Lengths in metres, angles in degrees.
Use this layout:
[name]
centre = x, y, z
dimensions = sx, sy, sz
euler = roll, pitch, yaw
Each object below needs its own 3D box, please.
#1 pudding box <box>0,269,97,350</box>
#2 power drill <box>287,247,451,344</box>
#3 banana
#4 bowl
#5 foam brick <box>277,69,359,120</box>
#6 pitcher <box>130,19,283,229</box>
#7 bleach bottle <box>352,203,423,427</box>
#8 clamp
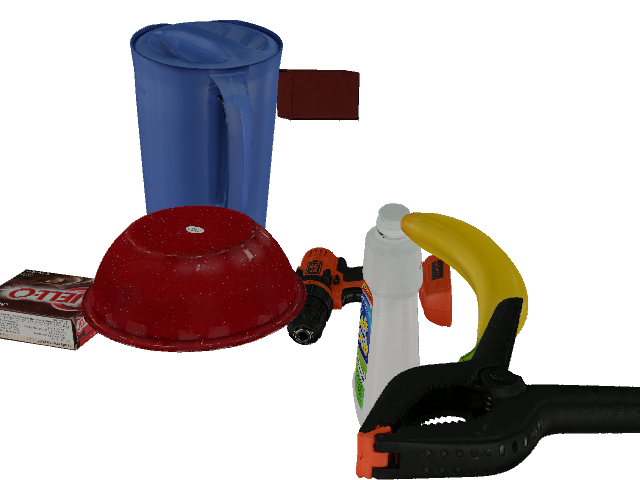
[pudding box]
centre = -0.258, 0.065, 1.016
dimensions = 0.114, 0.039, 0.090
euler = 4, 20, 19
[power drill]
centre = 0.057, 0.063, 1.232
dimensions = 0.188, 0.057, 0.184
euler = 1, 28, 6
[banana]
centre = 0.116, 0.025, 0.827
dimensions = 0.069, 0.037, 0.198
euler = -7, 32, -6
[bowl]
centre = -0.090, 0.017, 0.756
dimensions = 0.162, 0.055, 0.162
euler = 0, 24, 0
[foam brick]
centre = -0.003, -0.154, 1.129
dimensions = 0.078, 0.051, 0.053
euler = -2, 12, -19
[pitcher]
centre = -0.101, -0.070, 0.978
dimensions = 0.145, 0.243, 0.149
euler = 14, 31, 19
[bleach bottle]
centre = 0.067, 0.070, 1.025
dimensions = 0.068, 0.251, 0.102
euler = -3, 37, -3
[clamp]
centre = 0.101, 0.090, 0.637
dimensions = 0.209, 0.036, 0.165
euler = -12, 26, -27
